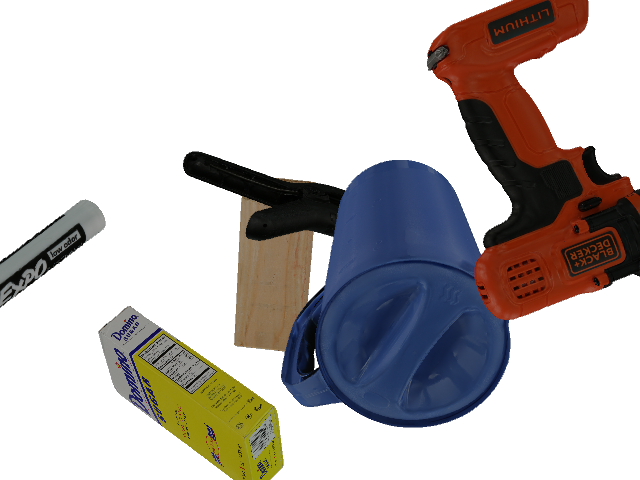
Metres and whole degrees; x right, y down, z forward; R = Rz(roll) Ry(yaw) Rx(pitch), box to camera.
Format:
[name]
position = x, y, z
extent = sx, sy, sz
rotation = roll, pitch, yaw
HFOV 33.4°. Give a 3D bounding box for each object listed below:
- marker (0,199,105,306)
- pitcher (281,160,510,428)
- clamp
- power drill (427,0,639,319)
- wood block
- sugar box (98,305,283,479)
[marker]
position = -0.152, 0.018, 0.518
extent = 0.020, 0.020, 0.120
rotation = 0, 32, 41
[pitcher]
position = 0.056, 0.031, 0.831
extent = 0.149, 0.145, 0.243
rotation = 10, 24, -3
[clamp]
position = -0.011, -0.027, 0.989
extent = 0.209, 0.036, 0.165
rotation = 11, 20, -26
[power drill]
position = 0.160, -0.063, 0.663
extent = 0.184, 0.187, 0.057
rotation = -21, -2, -6
[wood block]
position = -0.059, 0.030, 1.387
extent = 0.090, 0.206, 0.090
rotation = 6, 23, 2
[sugar box]
position = -0.113, 0.137, 0.924
extent = 0.176, 0.093, 0.048
rotation = 27, 53, 27
